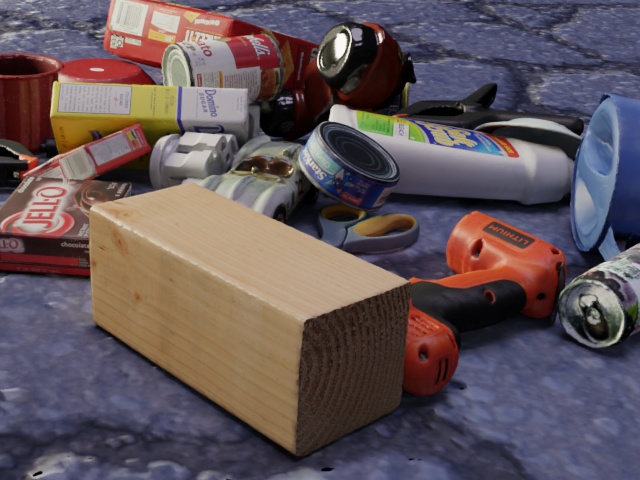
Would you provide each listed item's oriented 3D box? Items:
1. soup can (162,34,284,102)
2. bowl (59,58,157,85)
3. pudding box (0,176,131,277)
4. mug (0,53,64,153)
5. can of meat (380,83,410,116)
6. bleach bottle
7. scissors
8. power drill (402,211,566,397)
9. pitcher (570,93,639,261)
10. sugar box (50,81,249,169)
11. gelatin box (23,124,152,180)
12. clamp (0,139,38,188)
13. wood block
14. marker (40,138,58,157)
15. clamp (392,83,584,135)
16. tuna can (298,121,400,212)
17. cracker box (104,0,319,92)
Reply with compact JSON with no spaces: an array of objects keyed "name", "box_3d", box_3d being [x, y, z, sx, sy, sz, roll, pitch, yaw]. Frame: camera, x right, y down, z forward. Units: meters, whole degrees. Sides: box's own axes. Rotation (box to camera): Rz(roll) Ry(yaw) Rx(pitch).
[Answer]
[{"name":"soup can","box_3d":[-0.096,-0.165,1.051,0.102,0.068,0.069,-12,28,-30]},{"name":"bowl","box_3d":[-0.239,-0.160,1.158,0.162,0.055,0.162,3,23,-1]},{"name":"pudding box","box_3d":[-0.204,-0.012,0.840,0.090,0.039,0.113,5,24,2]},{"name":"mug","box_3d":[-0.311,-0.134,1.053,0.117,0.081,0.093,-1,24,-11]},{"name":"can of meat","box_3d":[0.057,-0.175,1.237,0.084,0.057,0.102,0,23,-1]},{"name":"bleach bottle","box_3d":[0.130,-0.075,1.010,0.251,0.068,0.102,6,23,0]},{"name":"scissors","box_3d":[-0.006,0.001,0.868,0.201,0.016,0.096,-14,28,-37]},{"name":"power drill","box_3d":[0.067,0.033,0.758,0.187,0.057,0.185,-19,35,-36]},{"name":"pitcher","box_3d":[0.339,-0.033,0.882,0.243,0.149,0.145,7,8,-1]},{"name":"sugar box","box_3d":[-0.155,-0.103,0.992,0.176,0.093,0.048,3,65,-4]},{"name":"gelatin box","box_3d":[-0.204,-0.067,0.932,0.089,0.030,0.073,-18,9,37]},{"name":"clamp","box_3d":[-0.329,-0.082,0.986,0.171,0.039,0.120,13,30,10]},{"name":"wood block","box_3d":[-0.051,0.041,0.677,0.090,0.090,0.206,-18,31,-41]},{"name":"marker","box_3d":[-0.213,-0.093,1.050,0.121,0.020,0.020,-3,24,-16]},{"name":"clamp","box_3d":[0.164,-0.139,1.192,0.209,0.036,0.165,-7,25,-22]},{"name":"tuna can","box_3d":[0.026,-0.064,0.918,0.086,0.034,0.086,26,28,-15]},{"name":"cracker box","box_3d":[-0.118,-0.219,1.229,0.164,0.072,0.213,17,8,25]}]
